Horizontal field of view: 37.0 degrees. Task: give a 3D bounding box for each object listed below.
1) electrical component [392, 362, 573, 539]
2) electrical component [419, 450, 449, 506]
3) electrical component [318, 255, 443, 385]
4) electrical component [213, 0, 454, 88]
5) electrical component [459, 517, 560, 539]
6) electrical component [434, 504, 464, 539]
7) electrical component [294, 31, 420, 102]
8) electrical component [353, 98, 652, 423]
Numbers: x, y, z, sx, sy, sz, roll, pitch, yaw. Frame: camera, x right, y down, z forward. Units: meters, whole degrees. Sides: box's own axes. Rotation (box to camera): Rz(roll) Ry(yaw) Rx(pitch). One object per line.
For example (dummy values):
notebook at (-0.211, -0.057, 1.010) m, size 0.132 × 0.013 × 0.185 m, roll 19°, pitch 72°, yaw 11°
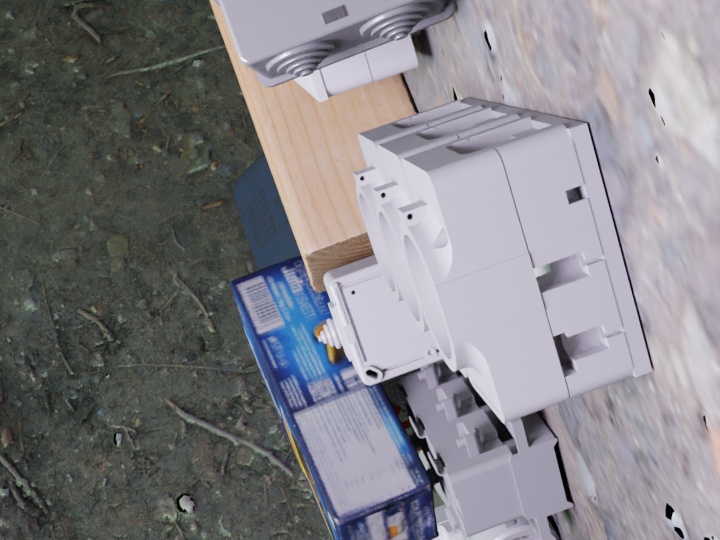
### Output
electrical component at (0.064, 0.094, 0.609) m, size 0.121 × 0.063 × 0.078 m, roll -121°, pitch 13°, yaw -66°
electrical component at (0.075, 0.137, 0.734) m, size 0.047 × 0.055 × 0.055 m, roll -120°, pitch 11°, yaw -47°
electrical component at (0.021, 0.021, 0.607) m, size 0.061 × 0.096 × 0.061 m, roll -140°, pitch 30°, yaw -82°
electrical component at (-0.018, -0.132, 0.434) m, size 0.048 × 0.100 × 0.099 m, roll -16°, pitch -93°, yaw -82°
electrical component at (0.096, 0.185, 0.690) m, size 0.073 × 0.052 × 0.138 m, roll -115°, pitch 7°, yaw -54°
electrical component at (0.104, 0.248, 0.798) m, size 0.089 × 0.062 × 0.150 m, roll 168°, pitch 83°, yaw -85°
electrical component at (-0.027, -0.188, 0.536) m, size 0.105 × 0.060 × 0.186 m, roll -123°, pitch 14°, yaw -71°
electrical component at (0.044, -0.011, 0.418) m, size 0.150 × 0.062 × 0.089 m, roll -127°, pitch 18°, yaw -75°
